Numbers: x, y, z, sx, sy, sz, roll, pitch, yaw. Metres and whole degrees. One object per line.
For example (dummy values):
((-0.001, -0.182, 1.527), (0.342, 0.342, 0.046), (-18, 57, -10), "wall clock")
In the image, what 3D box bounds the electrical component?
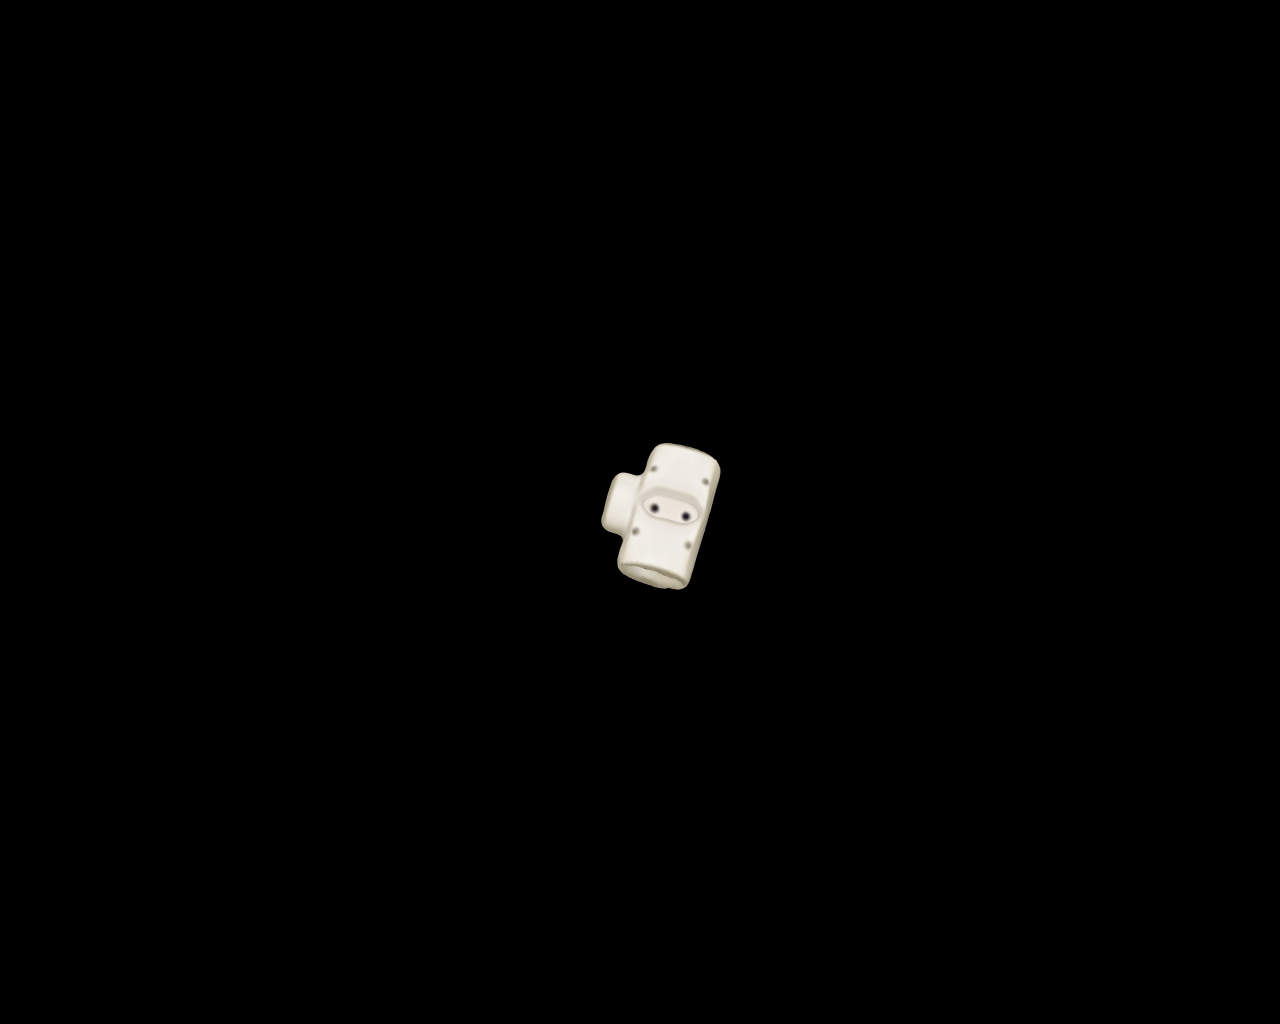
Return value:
((0.001, -0.003, 0.650), (0.079, 0.077, 0.043), (17, -15, 5), "electrical component")
